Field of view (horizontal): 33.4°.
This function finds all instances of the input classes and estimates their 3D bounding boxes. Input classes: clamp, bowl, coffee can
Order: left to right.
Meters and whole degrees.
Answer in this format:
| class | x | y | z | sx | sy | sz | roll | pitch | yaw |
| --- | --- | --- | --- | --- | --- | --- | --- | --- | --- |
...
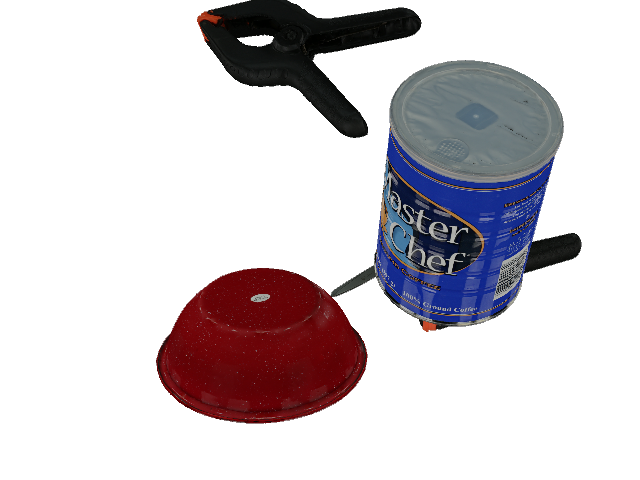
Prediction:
| class | x | y | z | sx | sy | sz | roll | pitch | yaw |
| --- | --- | --- | --- | --- | --- | --- | --- | --- | --- |
| bowl | -0.045 | 0.067 | 0.807 | 0.162 | 0.055 | 0.162 | 0 | 29 | 0 |
| clamp | -0.010 | -0.153 | 0.823 | 0.172 | 0.120 | 0.039 | 27 | -29 | 20 |
| coffee can | 0.090 | -0.028 | 0.679 | 0.103 | 0.103 | 0.140 | 0 | -42 | -2 |
| clamp | 0.135 | 0.021 | 1.017 | 0.165 | 0.036 | 0.209 | 19 | 34 | 29 |

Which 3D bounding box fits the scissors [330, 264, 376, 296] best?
| class | x | y | z | sx | sy | sz | roll | pitch | yaw |
| --- | --- | --- | --- | --- | --- | --- | --- | --- | --- |
| scissors | 0.066 | 0.014 | 1.199 | 0.201 | 0.016 | 0.096 | -13 | 42 | -35 |
